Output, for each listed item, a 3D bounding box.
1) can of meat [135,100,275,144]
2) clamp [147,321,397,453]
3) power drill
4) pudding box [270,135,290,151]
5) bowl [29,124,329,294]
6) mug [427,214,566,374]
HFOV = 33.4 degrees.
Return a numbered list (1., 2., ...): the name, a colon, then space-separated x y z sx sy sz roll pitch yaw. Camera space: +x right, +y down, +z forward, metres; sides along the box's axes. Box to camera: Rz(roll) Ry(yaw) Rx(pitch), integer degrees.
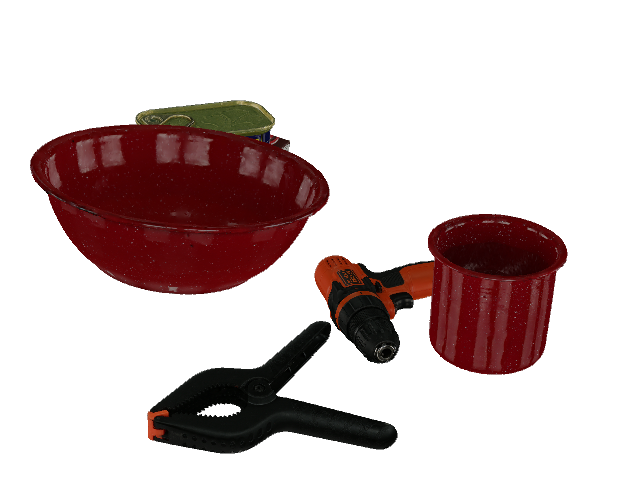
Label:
1. can of meat: -0.088 -0.055 0.816 0.101 0.084 0.057 -10 32 -25
2. clamp: -0.046 0.148 0.943 0.209 0.036 0.165 -14 38 -25
3. power drill: 0.101 0.061 1.117 0.187 0.057 0.184 -6 28 -15
4. pudding box: -0.102 -0.098 1.288 0.090 0.039 0.113 18 37 23
5. bowl: -0.078 -0.014 0.590 0.162 0.055 0.162 7 22 -3
6. mug: 0.114 0.033 0.743 0.093 0.081 0.117 -6 29 -14
